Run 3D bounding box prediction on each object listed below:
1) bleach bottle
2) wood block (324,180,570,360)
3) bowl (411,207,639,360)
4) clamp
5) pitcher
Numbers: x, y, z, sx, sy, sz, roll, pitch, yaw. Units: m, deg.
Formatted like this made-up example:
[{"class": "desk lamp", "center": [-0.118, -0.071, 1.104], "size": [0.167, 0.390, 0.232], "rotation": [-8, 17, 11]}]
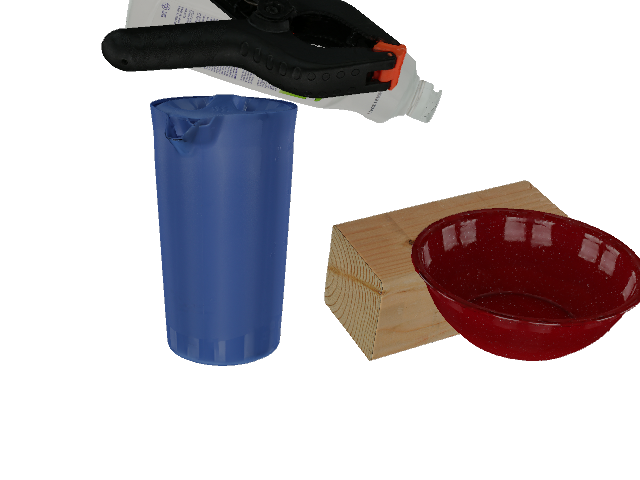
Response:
[{"class": "bleach bottle", "center": [-0.027, -0.150, 0.850], "size": [0.250, 0.068, 0.103], "rotation": [22, -30, -3]}, {"class": "wood block", "center": [0.117, 0.022, 0.954], "size": [0.205, 0.090, 0.091], "rotation": [-13, 40, -24]}, {"class": "bowl", "center": [0.142, 0.036, 0.747], "size": [0.162, 0.055, 0.162], "rotation": [2, 29, -1]}, {"class": "clamp", "center": [-0.039, -0.118, 0.626], "size": [0.171, 0.120, 0.039], "rotation": [21, -35, 11]}, {"class": "pitcher", "center": [-0.085, -0.015, 1.003], "size": [0.149, 0.243, 0.145], "rotation": [-4, 16, -20]}]
